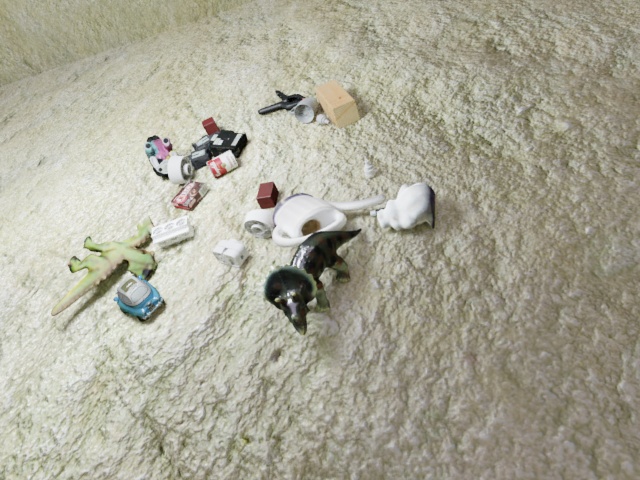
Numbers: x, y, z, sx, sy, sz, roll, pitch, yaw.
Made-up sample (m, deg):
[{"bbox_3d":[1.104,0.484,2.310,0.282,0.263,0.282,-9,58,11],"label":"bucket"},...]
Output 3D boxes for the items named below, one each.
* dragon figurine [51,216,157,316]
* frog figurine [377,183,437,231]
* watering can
[{"bbox_3d":[-0.638,0.081,1.621,0.242,0.119,0.420,1,47,13],"label":"dragon figurine"},{"bbox_3d":[0.236,-0.092,1.410,0.159,0.120,0.140,-1,64,7],"label":"frog figurine"},{"bbox_3d":[0.005,-0.075,1.499,0.351,0.102,0.227,-27,33,-23],"label":"watering can"}]
